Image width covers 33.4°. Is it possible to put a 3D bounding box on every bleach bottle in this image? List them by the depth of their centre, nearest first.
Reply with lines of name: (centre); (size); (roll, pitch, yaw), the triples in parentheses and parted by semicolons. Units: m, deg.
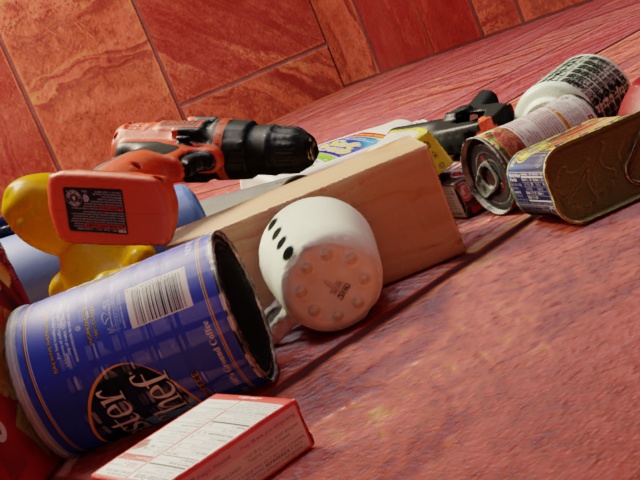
bleach bottle: (0.032, -0.095, 1.311); (0.250, 0.068, 0.103); (-26, 26, -29)

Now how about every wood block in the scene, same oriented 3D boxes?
wood block: (-0.005, 0.002, 0.823); (0.206, 0.090, 0.091); (-22, 10, 0)

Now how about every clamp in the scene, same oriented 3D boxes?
clamp: (0.142, -0.111, 1.006); (0.120, 0.039, 0.172); (-31, 17, -11)

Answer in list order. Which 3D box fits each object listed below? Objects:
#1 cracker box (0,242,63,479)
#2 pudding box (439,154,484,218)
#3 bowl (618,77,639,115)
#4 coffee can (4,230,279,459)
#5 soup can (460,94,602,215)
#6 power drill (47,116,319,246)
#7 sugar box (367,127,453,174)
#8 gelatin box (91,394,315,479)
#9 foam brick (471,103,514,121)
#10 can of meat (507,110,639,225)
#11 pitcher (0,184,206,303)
cracker box: (-0.225, 0.088, 0.634); (0.072, 0.164, 0.213); (-23, 9, 7)
pudding box: (0.135, -0.055, 0.957); (0.090, 0.039, 0.114); (-27, 10, -17)
bowl: (0.307, -0.118, 0.870); (0.162, 0.055, 0.162); (-22, 9, 4)
coffee can: (-0.110, 0.066, 0.672); (0.140, 0.103, 0.103); (-21, 10, 6)
soup can: (0.175, -0.071, 0.873); (0.102, 0.068, 0.069); (-26, 10, -20)
power drill: (-0.111, -0.052, 0.844); (0.185, 0.057, 0.187); (1, 20, 20)
sugar box: (0.025, -0.028, 0.934); (0.176, 0.048, 0.093); (-42, 14, -10)
gelatin box: (-0.059, 0.111, 0.534); (0.089, 0.030, 0.073); (-30, 14, -37)
foam brick: (0.167, -0.106, 1.128); (0.078, 0.051, 0.053); (-24, 9, -8)
can of meat: (0.195, -0.053, 0.770); (0.102, 0.057, 0.084); (-23, 7, -8)
pitcher: (-0.227, 0.027, 1.039); (0.242, 0.149, 0.145); (-21, 7, -13)
